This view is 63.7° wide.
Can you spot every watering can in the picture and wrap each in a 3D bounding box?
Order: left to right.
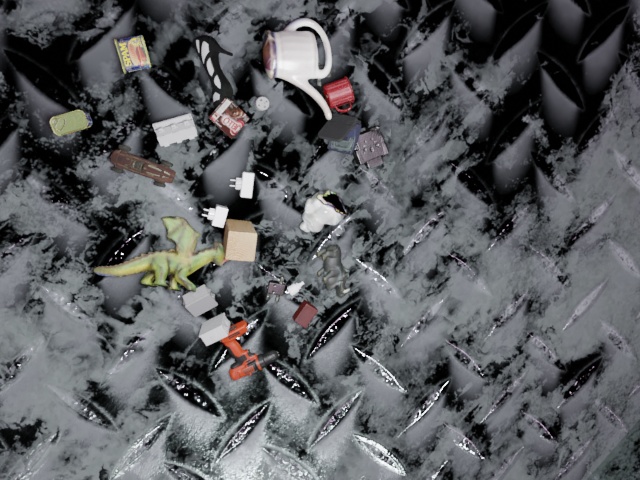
[{"bbox_3d":[-0.067,-0.550,1.645,0.224,0.103,0.351,-3,80,-12],"label":"watering can"}]

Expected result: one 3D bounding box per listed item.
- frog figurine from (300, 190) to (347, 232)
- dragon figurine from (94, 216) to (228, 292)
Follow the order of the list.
[{"bbox_3d":[0.005,-0.089,1.777,0.136,0.126,0.156,22,131,-24],"label":"frog figurine"},{"bbox_3d":[-0.499,0.040,1.688,0.409,0.121,0.245,14,79,-16],"label":"dragon figurine"}]
